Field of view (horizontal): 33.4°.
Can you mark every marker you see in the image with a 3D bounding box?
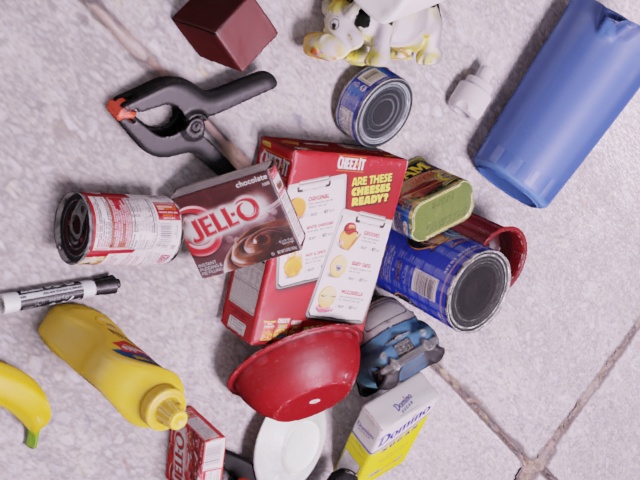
[{"bbox_3d":[-0.245,0.051,1.014,0.120,0.020,0.020,-10,116,-37],"label":"marker"}]

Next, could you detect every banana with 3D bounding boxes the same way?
[{"bbox_3d":[-0.315,0.140,0.985,0.197,0.037,0.069,37,84,-44],"label":"banana"}]

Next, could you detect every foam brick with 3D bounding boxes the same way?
[{"bbox_3d":[-0.088,-0.198,0.988,0.053,0.078,0.051,-48,131,-12],"label":"foam brick"}]

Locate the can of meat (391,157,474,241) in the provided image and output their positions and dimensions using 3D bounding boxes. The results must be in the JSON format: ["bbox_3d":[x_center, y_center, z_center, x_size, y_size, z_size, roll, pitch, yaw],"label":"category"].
[{"bbox_3d":[0.114,-0.046,1.226,0.101,0.084,0.057,-26,125,-28],"label":"can of meat"}]

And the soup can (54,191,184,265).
[{"bbox_3d":[-0.187,-0.010,0.999,0.102,0.069,0.068,1,109,-41],"label":"soup can"}]

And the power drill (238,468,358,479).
[{"bbox_3d":[-0.044,0.334,1.243,0.184,0.057,0.187,-59,140,-4],"label":"power drill"}]

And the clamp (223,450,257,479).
[{"bbox_3d":[-0.111,0.325,1.243,0.164,0.036,0.210,-41,132,-26],"label":"clamp"}]

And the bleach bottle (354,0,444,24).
[{"bbox_3d":[0.119,-0.299,1.101,0.250,0.102,0.068,-33,171,-45],"label":"bleach bottle"}]

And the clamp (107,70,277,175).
[{"bbox_3d":[-0.118,-0.123,1.024,0.171,0.039,0.120,14,100,-43],"label":"clamp"}]

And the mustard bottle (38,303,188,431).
[{"bbox_3d":[-0.179,0.124,0.983,0.096,0.192,0.058,38,84,-44],"label":"mustard bottle"}]

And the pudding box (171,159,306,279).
[{"bbox_3d":[-0.081,-0.021,1.050,0.114,0.039,0.090,-17,112,14],"label":"pudding box"}]

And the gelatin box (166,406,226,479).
[{"bbox_3d":[-0.136,0.237,1.157,0.030,0.073,0.089,-7,115,-36],"label":"gelatin box"}]

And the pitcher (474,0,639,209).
[{"bbox_3d":[0.299,-0.161,1.310,0.149,0.145,0.243,35,89,-32],"label":"pitcher"}]

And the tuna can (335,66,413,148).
[{"bbox_3d":[0.060,-0.144,1.158,0.086,0.034,0.086,-27,137,-29],"label":"tuna can"}]

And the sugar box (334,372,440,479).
[{"bbox_3d":[0.080,0.239,1.310,0.093,0.048,0.176,-26,155,-28],"label":"sugar box"}]

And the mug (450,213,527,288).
[{"bbox_3d":[0.204,0.018,1.334,0.117,0.082,0.093,29,90,-44],"label":"mug"}]

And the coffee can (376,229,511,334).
[{"bbox_3d":[0.136,0.036,1.245,0.102,0.140,0.103,-18,121,-34],"label":"coffee can"}]

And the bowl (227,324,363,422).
[{"bbox_3d":[-0.018,0.155,1.174,0.162,0.055,0.162,-20,155,-10],"label":"bowl"}]

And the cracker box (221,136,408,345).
[{"bbox_3d":[-0.008,0.001,1.156,0.163,0.072,0.214,1,108,-41],"label":"cracker box"}]
